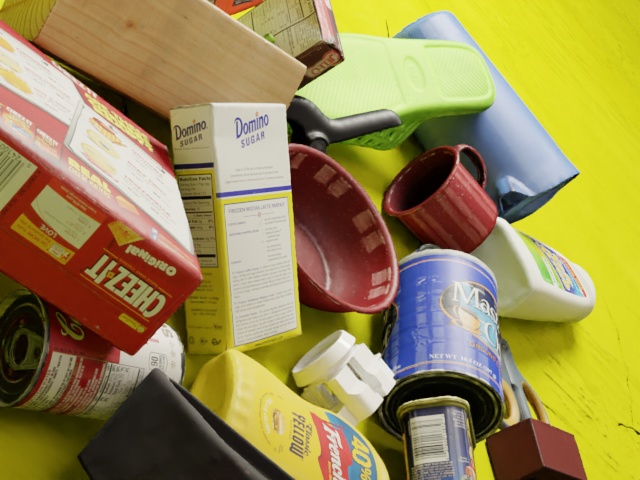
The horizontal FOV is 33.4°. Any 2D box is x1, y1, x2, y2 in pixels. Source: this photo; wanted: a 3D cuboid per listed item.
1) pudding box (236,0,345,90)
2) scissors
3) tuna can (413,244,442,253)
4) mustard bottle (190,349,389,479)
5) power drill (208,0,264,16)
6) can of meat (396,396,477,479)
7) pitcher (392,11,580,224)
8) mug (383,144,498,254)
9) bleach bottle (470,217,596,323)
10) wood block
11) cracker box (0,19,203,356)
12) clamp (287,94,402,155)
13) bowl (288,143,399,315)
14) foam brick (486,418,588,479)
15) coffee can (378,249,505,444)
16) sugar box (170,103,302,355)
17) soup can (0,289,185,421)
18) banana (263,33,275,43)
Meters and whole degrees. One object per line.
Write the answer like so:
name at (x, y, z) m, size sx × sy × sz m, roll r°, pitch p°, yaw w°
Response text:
pudding box at (-0.037, -0.174, 0.959) m, size 0.039 × 0.114 × 0.090 m, roll 35°, pitch 35°, yaw -47°
scissors at (0.173, 0.116, 1.066) m, size 0.096 × 0.016 × 0.202 m, roll 8°, pitch 51°, yaw -46°
tuna can at (0.111, 0.049, 1.027) m, size 0.086 × 0.034 × 0.086 m, roll 33°, pitch 38°, yaw -31°
mustard bottle at (-0.008, 0.160, 0.743) m, size 0.191 × 0.058 × 0.096 m, roll 36°, pitch 36°, yaw -29°
power drill at (-0.131, -0.262, 0.915) m, size 0.188 × 0.057 × 0.184 m, roll 28°, pitch 27°, yaw 7°
can of meat at (0.095, 0.184, 0.830) m, size 0.102 × 0.057 × 0.084 m, roll 72°, pitch 13°, yaw -51°
pitcher at (0.170, -0.129, 1.195) m, size 0.144 × 0.149 × 0.243 m, roll -29°, pitch 80°, yaw -25°
mug at (0.130, -0.043, 1.075) m, size 0.081 × 0.093 × 0.117 m, roll 45°, pitch 64°, yaw -25°
bleach bottle at (0.243, 0.041, 1.179) m, size 0.250 × 0.068 × 0.102 m, roll 11°, pitch 47°, yaw -56°
wood block at (-0.124, -0.145, 0.808) m, size 0.205 × 0.090 × 0.091 m, roll 27°, pitch 0°, yaw -39°
cracker box at (-0.164, -0.044, 0.643) m, size 0.164 × 0.072 × 0.214 m, roll 39°, pitch 10°, yaw -26°
clamp at (-0.008, -0.071, 0.952) m, size 0.171 × 0.039 × 0.120 m, roll 9°, pitch 90°, yaw -30°
bowl at (-0.006, 0.001, 0.894) m, size 0.162 × 0.055 × 0.162 m, roll 33°, pitch 38°, yaw -31°
foam brick at (0.201, 0.204, 0.985) m, size 0.078 × 0.053 × 0.051 m, roll 25°, pitch 43°, yaw -39°
coffee can at (0.103, 0.092, 0.911) m, size 0.102 × 0.103 × 0.140 m, roll 38°, pitch 36°, yaw -26°
sugar box at (-0.060, -0.010, 0.774) m, size 0.093 × 0.048 × 0.176 m, roll -9°, pitch 95°, yaw -57°
soup can at (-0.140, 0.072, 0.636) m, size 0.102 × 0.069 × 0.068 m, roll 19°, pitch 47°, yaw -43°
banana at (-0.130, -0.166, 0.881) m, size 0.197 × 0.037 × 0.069 m, roll 14°, pitch 92°, yaw -38°
